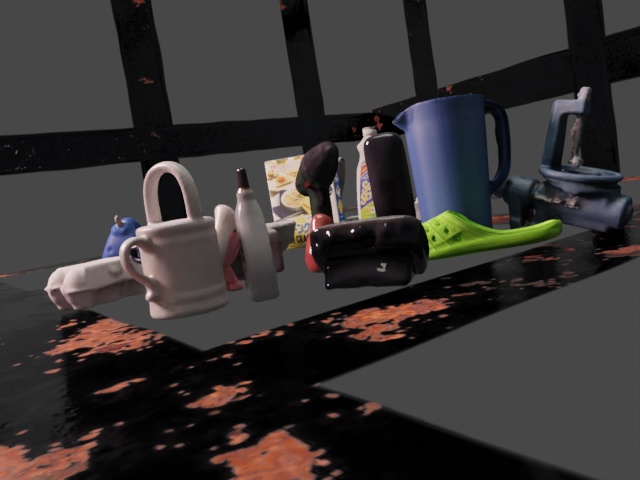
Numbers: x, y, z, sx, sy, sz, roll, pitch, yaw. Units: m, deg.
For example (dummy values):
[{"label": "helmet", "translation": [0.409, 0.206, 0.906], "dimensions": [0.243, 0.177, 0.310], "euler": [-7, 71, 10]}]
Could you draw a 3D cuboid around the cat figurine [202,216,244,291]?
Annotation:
[{"label": "cat figurine", "translation": [-0.158, 0.021, 0.857], "dimensions": [0.067, 0.118, 0.127], "euler": [-11, 6, -25]}]

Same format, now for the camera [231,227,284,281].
[{"label": "camera", "translation": [-0.152, 0.016, 1.005], "dimensions": [0.143, 0.101, 0.136], "euler": [-11, 5, -23]}]

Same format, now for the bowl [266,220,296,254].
[{"label": "bowl", "translation": [-0.129, 0.006, 1.233], "dimensions": [0.167, 0.075, 0.167], "euler": [-9, 5, 1]}]

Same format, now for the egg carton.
[{"label": "egg carton", "translation": [-0.368, 0.070, 0.956], "dimensions": [0.107, 0.069, 0.151], "euler": [-5, 6, 36]}]

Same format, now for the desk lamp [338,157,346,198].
[{"label": "desk lamp", "translation": [-0.025, -0.100, 1.459], "dimensions": [0.203, 0.213, 0.118], "euler": [-8, 5, 15]}]

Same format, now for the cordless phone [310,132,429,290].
[{"label": "cordless phone", "translation": [0.056, -0.035, 0.724], "dimensions": [0.147, 0.185, 0.094], "euler": [-8, 5, 15]}]

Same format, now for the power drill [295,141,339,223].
[{"label": "power drill", "translation": [0.007, -0.069, 1.063], "dimensions": [0.076, 0.208, 0.229], "euler": [-10, 5, -13]}]

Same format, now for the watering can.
[{"label": "watering can", "translation": [-0.179, -0.005, 0.742], "dimensions": [0.100, 0.194, 0.173], "euler": [-7, 5, 18]}]

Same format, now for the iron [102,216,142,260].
[{"label": "iron", "translation": [-0.404, 0.014, 1.244], "dimensions": [0.119, 0.141, 0.258], "euler": [-10, 5, -7]}]

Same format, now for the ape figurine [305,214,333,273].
[{"label": "ape figurine", "translation": [0.008, 0.003, 0.912], "dimensions": [0.076, 0.092, 0.077], "euler": [-11, 6, -26]}]

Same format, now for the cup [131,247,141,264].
[{"label": "cup", "translation": [-0.235, 0.044, 0.869], "dimensions": [0.117, 0.095, 0.092], "euler": [-7, 5, 21]}]

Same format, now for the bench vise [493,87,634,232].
[{"label": "bench vise", "translation": [0.363, -0.116, 0.894], "dimensions": [0.206, 0.220, 0.122], "euler": [-6, 6, 26]}]

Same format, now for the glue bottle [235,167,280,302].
[{"label": "glue bottle", "translation": [-0.089, -0.009, 0.749], "dimensions": [0.037, 0.173, 0.078], "euler": [-11, 5, -17]}]
